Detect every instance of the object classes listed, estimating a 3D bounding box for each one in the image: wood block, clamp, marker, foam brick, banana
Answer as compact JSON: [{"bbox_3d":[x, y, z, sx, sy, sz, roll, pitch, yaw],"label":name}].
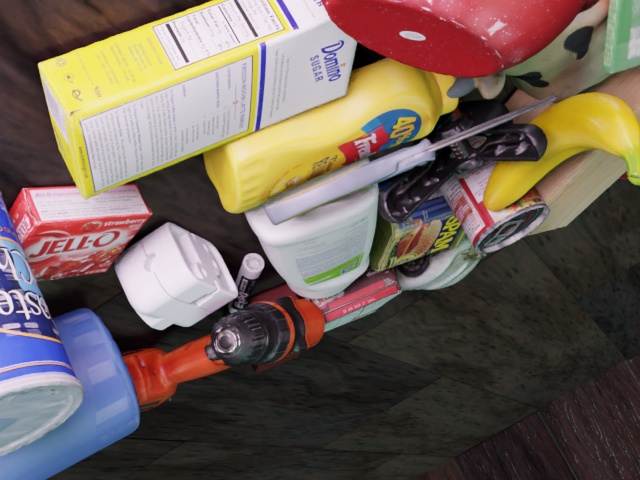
[{"bbox_3d":[0.216,-0.097,0.885,0.090,0.091,0.206,-13,154,-35],"label":"wood block"},{"bbox_3d":[0.094,-0.063,0.772,0.120,0.039,0.171,-22,-166,7],"label":"clamp"},{"bbox_3d":[-0.071,0.048,0.969,0.020,0.020,0.121,-19,158,-24],"label":"marker"},{"bbox_3d":[-0.047,0.087,1.044,0.051,0.053,0.078,-20,159,-21],"label":"foam brick"},{"bbox_3d":[0.166,-0.063,0.742,0.037,0.069,0.198,24,169,-14],"label":"banana"}]

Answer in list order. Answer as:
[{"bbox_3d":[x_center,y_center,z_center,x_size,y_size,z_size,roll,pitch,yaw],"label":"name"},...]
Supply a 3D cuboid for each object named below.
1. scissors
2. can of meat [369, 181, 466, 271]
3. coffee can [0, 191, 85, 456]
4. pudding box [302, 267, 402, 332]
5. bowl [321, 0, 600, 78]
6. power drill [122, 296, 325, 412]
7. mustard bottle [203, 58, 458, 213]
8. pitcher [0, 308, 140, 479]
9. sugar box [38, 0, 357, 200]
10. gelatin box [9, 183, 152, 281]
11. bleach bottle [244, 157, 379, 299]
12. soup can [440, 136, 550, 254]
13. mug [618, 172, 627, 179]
[{"bbox_3d":[0.054,-0.053,0.720,0.201,0.016,0.096,-23,-177,-12],"label":"scissors"},{"bbox_3d":[0.083,-0.020,0.950,0.083,0.057,0.102,-18,157,-18],"label":"can of meat"},{"bbox_3d":[-0.209,0.048,0.616,0.102,0.140,0.103,-24,159,-10],"label":"coffee can"},{"bbox_3d":[0.023,0.061,1.061,0.090,0.039,0.114,-21,170,-16],"label":"pudding box"},{"bbox_3d":[0.055,-0.123,0.524,0.055,0.162,0.162,-70,158,-6],"label":"bowl"},{"bbox_3d":[-0.102,0.101,0.921,0.188,0.057,0.184,-20,172,19],"label":"power drill"},{"bbox_3d":[0.019,-0.081,0.718,0.191,0.058,0.096,-23,166,-15],"label":"mustard bottle"},{"bbox_3d":[-0.266,0.151,0.817,0.242,0.145,0.149,-23,-167,-21],"label":"pitcher"},{"bbox_3d":[-0.065,-0.091,0.608,0.176,0.048,0.093,-26,160,-17],"label":"sugar box"},{"bbox_3d":[-0.167,-0.004,0.707,0.089,0.030,0.073,-7,151,-45],"label":"gelatin box"},{"bbox_3d":[-0.006,0.001,0.881,0.102,0.068,0.251,-20,162,-6],"label":"bleach bottle"},{"bbox_3d":[0.133,-0.049,0.876,0.068,0.102,0.068,-24,159,-10],"label":"soup can"},{"bbox_3d":[0.276,-0.107,0.959,0.081,0.093,0.117,-4,119,-37],"label":"mug"}]
